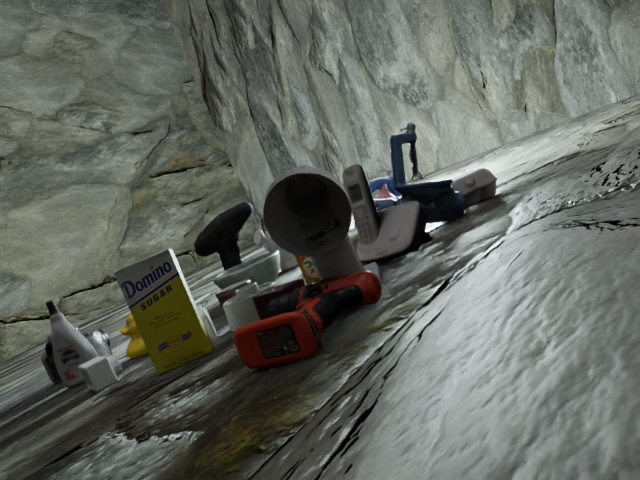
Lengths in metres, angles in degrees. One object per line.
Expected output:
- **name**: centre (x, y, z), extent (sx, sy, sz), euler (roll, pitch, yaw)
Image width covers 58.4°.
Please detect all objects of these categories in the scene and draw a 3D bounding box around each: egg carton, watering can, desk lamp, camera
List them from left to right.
- **camera**: centre (-0.527, 0.236, 1.280), extent (0.143, 0.101, 0.137), euler (-21, 6, 21)
- **watering can**: centre (-0.099, -0.021, 1.537), extent (0.100, 0.194, 0.173), euler (-20, 6, 26)
- **desk lamp**: centre (0.004, -0.010, 0.846), extent (0.118, 0.213, 0.203), euler (-22, 5, 6)
- **egg carton**: centre (0.323, -0.110, 1.302), extent (0.150, 0.069, 0.107), euler (-24, 5, -13)

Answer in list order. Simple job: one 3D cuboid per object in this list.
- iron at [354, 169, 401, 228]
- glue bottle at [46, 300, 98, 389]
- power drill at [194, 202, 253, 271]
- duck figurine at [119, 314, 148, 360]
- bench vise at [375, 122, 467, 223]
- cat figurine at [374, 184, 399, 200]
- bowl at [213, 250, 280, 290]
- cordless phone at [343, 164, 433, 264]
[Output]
- **iron**: centre (0.144, -0.086, 1.436), extent (0.118, 0.141, 0.259), euler (-18, 7, 42)
- **glue bottle**: centre (-0.492, 0.198, 1.116), extent (0.078, 0.173, 0.037), euler (-23, 5, 0)
- **power drill**: centre (-0.211, 0.030, 1.421), extent (0.229, 0.208, 0.076), euler (-19, 7, 38)
- **duck figurine**: centre (-0.354, 0.182, 1.157), extent (0.104, 0.086, 0.077), euler (-23, 5, 1)
- **bench vise**: centre (0.172, -0.115, 1.163), extent (0.208, 0.220, 0.121), euler (-25, 6, -17)
- **cat figurine**: centre (0.165, -0.071, 1.322), extent (0.067, 0.118, 0.127), euler (-24, 5, -14)
- **bowl**: centre (-0.159, 0.089, 1.331), extent (0.167, 0.075, 0.167), euler (-23, 5, 2)
- **cordless phone**: centre (0.109, -0.056, 1.031), extent (0.147, 0.185, 0.094), euler (-17, 8, 46)
